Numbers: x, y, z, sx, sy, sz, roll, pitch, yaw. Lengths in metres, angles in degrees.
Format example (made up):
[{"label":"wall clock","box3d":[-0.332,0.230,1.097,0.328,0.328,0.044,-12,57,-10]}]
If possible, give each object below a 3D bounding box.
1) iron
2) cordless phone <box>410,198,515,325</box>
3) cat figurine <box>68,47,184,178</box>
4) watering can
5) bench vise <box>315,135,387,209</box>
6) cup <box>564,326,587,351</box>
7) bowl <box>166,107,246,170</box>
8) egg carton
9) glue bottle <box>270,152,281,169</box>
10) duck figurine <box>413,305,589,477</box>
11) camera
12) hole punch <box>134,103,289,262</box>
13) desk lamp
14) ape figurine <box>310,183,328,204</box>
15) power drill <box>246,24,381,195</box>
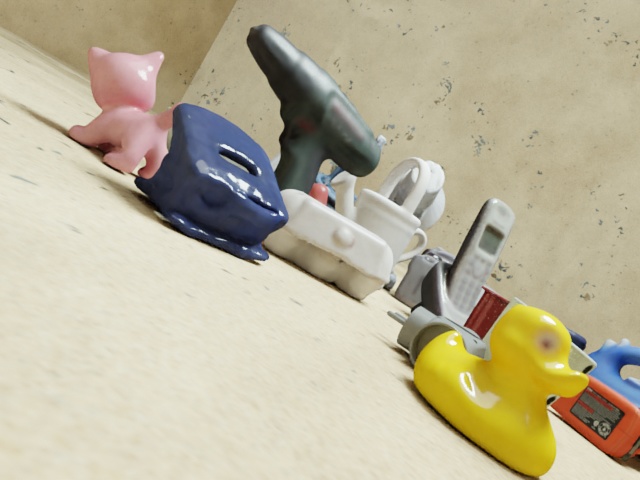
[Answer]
[{"label":"iron","box3d":[0.486,0.225,0.876,0.119,0.141,0.257,28,5,-34]},{"label":"cordless phone","box3d":[0.217,0.051,0.736,0.148,0.185,0.094,28,5,-30]},{"label":"cat figurine","box3d":[-0.184,-0.134,0.562,0.127,0.118,0.067,33,4,25]},{"label":"watering can","box3d":[0.090,-0.038,0.830,0.174,0.194,0.100,26,6,-47]},{"label":"bench vise","box3d":[0.027,-0.109,1.060,0.122,0.219,0.206,27,6,-45]},{"label":"cup","box3d":[0.388,0.187,0.960,0.118,0.095,0.091,29,5,-27]},{"label":"bowl","box3d":[-0.181,-0.135,0.901,0.167,0.075,0.167,31,4,-2]},{"label":"egg carton","box3d":[0.006,0.002,0.621,0.150,0.069,0.107,30,4,-15]},{"label":"glue bottle","box3d":[-0.060,-0.130,1.015,0.078,0.173,0.037,29,4,-19]},{"label":"duck figurine","box3d":[0.115,0.079,0.356,0.078,0.086,0.104,27,5,-39]},{"label":"camera","box3d":[0.201,0.078,0.883,0.136,0.101,0.143,32,4,18]},{"label":"hole punch","box3d":[-0.077,-0.047,0.469,0.109,0.091,0.100,27,6,-43]},{"label":"desk lamp","box3d":[0.139,-0.033,0.983,0.118,0.213,0.203,31,4,5]},{"label":"ape figurine","box3d":[-0.018,-0.051,0.937,0.076,0.092,0.078,33,4,26]},{"label":"power drill","box3d":[-0.037,-0.110,0.695,0.230,0.208,0.075,28,5,-37]}]
